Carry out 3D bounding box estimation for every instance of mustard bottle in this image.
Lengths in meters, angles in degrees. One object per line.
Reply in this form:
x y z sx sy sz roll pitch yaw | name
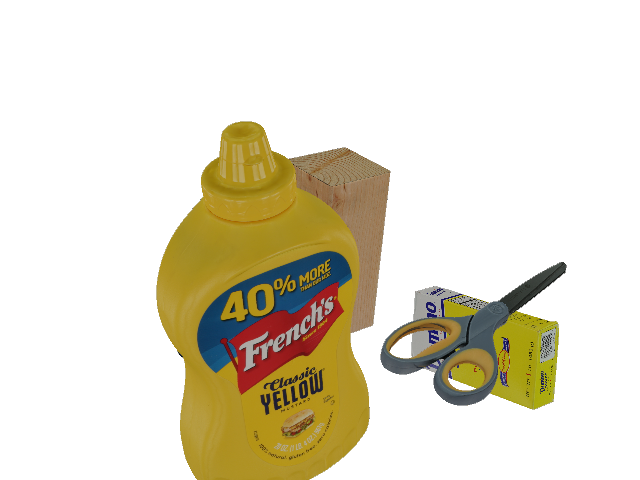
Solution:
-0.027 0.032 0.499 0.096 0.192 0.058 -20 38 -21 | mustard bottle

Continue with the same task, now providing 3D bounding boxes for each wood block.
0.013 0.006 1.276 0.090 0.206 0.090 -15 32 -34 | wood block

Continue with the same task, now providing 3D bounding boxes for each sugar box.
0.180 0.117 1.194 0.177 0.093 0.048 14 18 43 | sugar box

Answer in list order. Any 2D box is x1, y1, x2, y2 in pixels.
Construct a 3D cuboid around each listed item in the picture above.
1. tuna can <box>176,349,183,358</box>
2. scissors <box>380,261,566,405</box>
-0.091 0.088 0.988 0.086 0.034 0.086 4 15 -1 | tuna can
0.142 0.072 0.829 0.201 0.016 0.096 -17 43 -24 | scissors
